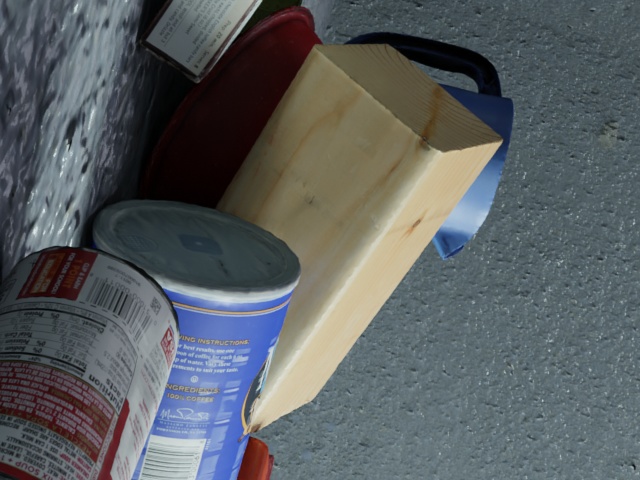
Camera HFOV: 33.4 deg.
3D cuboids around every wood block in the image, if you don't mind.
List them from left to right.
[{"bbox_3d":[-0.003,0.001,0.597,0.206,0.090,0.090,-56,161,26],"label":"wood block"}]

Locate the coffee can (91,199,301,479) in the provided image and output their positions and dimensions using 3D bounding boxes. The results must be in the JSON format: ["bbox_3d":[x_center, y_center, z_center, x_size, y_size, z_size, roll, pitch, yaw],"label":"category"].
[{"bbox_3d":[-0.077,0.063,0.538,0.102,0.103,0.140,-77,-177,-71],"label":"coffee can"}]

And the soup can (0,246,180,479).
[{"bbox_3d":[-0.089,0.058,0.346,0.102,0.068,0.069,-76,-178,-50],"label":"soup can"}]

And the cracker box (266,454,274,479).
[{"bbox_3d":[-0.118,0.239,0.682,0.213,0.072,0.164,-39,150,-57],"label":"cracker box"}]

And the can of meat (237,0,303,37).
[{"bbox_3d":[-0.045,-0.142,0.714,0.084,0.057,0.102,110,-4,-53],"label":"can of meat"}]

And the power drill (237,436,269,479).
[{"bbox_3d":[-0.036,0.202,0.646,0.184,0.057,0.187,-71,150,-44],"label":"power drill"}]

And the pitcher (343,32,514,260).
[{"bbox_3d":[0.035,-0.096,0.904,0.149,0.243,0.145,-76,-178,-62],"label":"pitcher"}]

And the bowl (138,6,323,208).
[{"bbox_3d":[-0.036,-0.061,0.652,0.162,0.055,0.162,-49,170,-12],"label":"bowl"}]

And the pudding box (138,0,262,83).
[{"bbox_3d":[-0.033,-0.140,0.506,0.114,0.039,0.090,-51,-168,29],"label":"pudding box"}]
